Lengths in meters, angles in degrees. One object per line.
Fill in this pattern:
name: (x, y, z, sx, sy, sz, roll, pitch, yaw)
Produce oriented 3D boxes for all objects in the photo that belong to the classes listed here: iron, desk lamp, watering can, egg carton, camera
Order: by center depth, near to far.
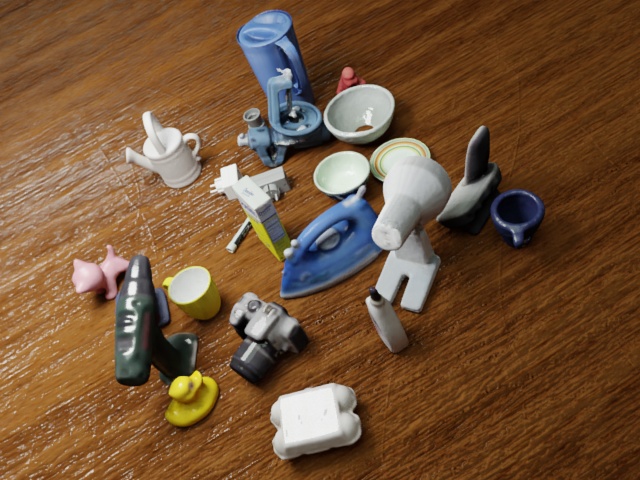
egg carton: (-0.008, 0.298, 0.942, 0.150, 0.070, 0.107, -17, 52, 7)
desk lamp: (0.158, -0.013, 1.019, 0.117, 0.214, 0.203, 11, 60, 26)
camera: (-0.117, 0.180, 1.046, 0.142, 0.101, 0.137, 23, 66, 31)
iron: (0.010, 0.004, 1.104, 0.258, 0.142, 0.118, -36, 52, -9)
watering can: (-0.375, -0.217, 1.363, 0.173, 0.194, 0.100, -37, 52, -9)

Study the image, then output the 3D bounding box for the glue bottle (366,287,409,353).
glue bottle: (0.105, 0.124, 0.964, 0.037, 0.173, 0.078, -34, 52, -6)

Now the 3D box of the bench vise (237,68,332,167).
bench vise: (-0.090, -0.267, 1.286, 0.207, 0.220, 0.121, -34, 52, -7)

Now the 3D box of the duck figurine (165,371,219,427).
duck figurine: (-0.240, 0.279, 1.025, 0.105, 0.086, 0.077, -44, 53, -14)

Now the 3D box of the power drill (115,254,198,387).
power drill: (-0.304, 0.170, 1.048, 0.075, 0.209, 0.229, -11, 53, 12)

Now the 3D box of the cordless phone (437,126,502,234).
cordless phone: (0.276, -0.113, 1.070, 0.093, 0.185, 0.148, 21, 65, 31)

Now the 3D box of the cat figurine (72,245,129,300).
cat figurine: (-0.479, 0.070, 1.240, 0.067, 0.118, 0.128, 19, 63, 30)

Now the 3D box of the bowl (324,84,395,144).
bowl: (0.096, -0.276, 1.322, 0.167, 0.075, 0.167, -9, 53, 13)

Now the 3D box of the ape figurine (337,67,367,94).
ape figurine: (0.074, -0.378, 1.392, 0.077, 0.092, 0.076, -12, 52, 11)

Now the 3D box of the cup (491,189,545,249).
cup: (0.357, -0.019, 1.032, 0.091, 0.095, 0.118, -3, 55, 17)

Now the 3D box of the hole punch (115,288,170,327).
hole punch: (-0.375, 0.136, 1.173, 0.101, 0.091, 0.108, -27, 51, -1)
